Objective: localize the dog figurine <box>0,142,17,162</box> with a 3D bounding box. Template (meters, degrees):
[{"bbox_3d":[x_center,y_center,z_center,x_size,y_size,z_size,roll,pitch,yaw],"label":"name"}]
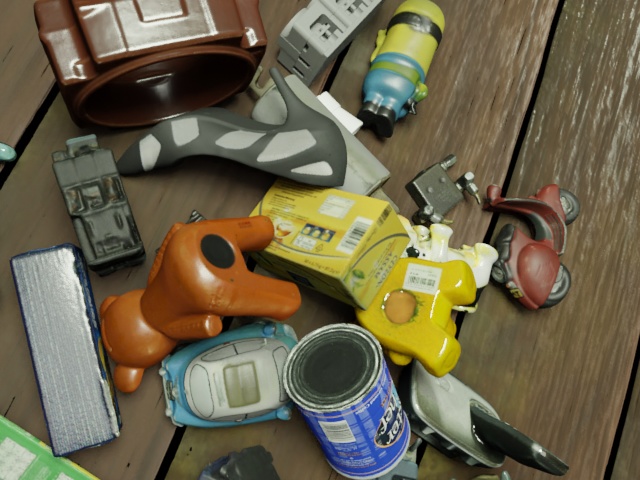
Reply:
[{"bbox_3d":[-0.393,-0.015,0.501,0.191,0.108,0.219,18,79,-15],"label":"dog figurine"}]

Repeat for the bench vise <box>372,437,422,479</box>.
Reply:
[{"bbox_3d":[0.064,0.340,0.584,0.224,0.128,0.240,16,56,-5],"label":"bench vise"}]

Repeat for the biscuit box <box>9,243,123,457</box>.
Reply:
[{"bbox_3d":[-0.255,0.106,0.546,0.063,0.059,0.202,-13,86,-17],"label":"biscuit box"}]

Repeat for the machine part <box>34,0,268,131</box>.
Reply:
[{"bbox_3d":[-0.165,-0.186,0.546,0.201,0.201,0.087,-19,92,-19],"label":"machine part"}]

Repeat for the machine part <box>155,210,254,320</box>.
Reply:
[{"bbox_3d":[-0.114,0.035,0.614,0.139,0.039,0.084,41,64,-5],"label":"machine part"}]

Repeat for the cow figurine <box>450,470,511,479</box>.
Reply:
[{"bbox_3d":[0.189,0.308,0.588,0.086,0.194,0.127,-15,77,14],"label":"cow figurine"}]

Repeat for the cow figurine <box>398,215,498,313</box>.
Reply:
[{"bbox_3d":[0.134,0.028,0.678,0.167,0.068,0.098,20,82,-12],"label":"cow figurine"}]

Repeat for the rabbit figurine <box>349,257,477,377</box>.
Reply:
[{"bbox_3d":[0.100,0.096,0.619,0.163,0.173,0.122,-1,71,25],"label":"rabbit figurine"}]

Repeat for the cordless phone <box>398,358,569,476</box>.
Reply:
[{"bbox_3d":[0.170,0.203,0.597,0.146,0.184,0.089,37,77,-9],"label":"cordless phone"}]

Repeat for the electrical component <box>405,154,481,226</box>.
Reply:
[{"bbox_3d":[0.162,-0.062,0.710,0.102,0.045,0.078,-31,93,-19],"label":"electrical component"}]

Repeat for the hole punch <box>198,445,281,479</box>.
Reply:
[{"bbox_3d":[-0.083,0.276,0.540,0.092,0.142,0.116,-29,71,7],"label":"hole punch"}]

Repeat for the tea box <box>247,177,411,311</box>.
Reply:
[{"bbox_3d":[-0.001,-0.002,0.583,0.098,0.170,0.068,-54,133,-16],"label":"tea box"}]

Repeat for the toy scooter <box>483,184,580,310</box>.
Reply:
[{"bbox_3d":[0.272,-0.005,0.720,0.135,0.075,0.184,23,72,-14],"label":"toy scooter"}]

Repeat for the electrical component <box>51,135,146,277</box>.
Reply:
[{"bbox_3d":[-0.224,-0.035,0.549,0.058,0.115,0.134,-18,89,-20],"label":"electrical component"}]

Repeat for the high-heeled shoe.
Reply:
[{"bbox_3d":[-0.096,-0.082,0.591,0.249,0.086,0.145,-24,100,17],"label":"high-heeled shoe"}]

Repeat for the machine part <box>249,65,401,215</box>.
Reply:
[{"bbox_3d":[0.000,-0.110,0.639,0.243,0.079,0.079,45,72,3],"label":"machine part"}]

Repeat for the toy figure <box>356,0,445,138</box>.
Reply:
[{"bbox_3d":[0.108,-0.225,0.696,0.082,0.089,0.180,31,71,-18],"label":"toy figure"}]

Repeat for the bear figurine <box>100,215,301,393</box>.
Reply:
[{"bbox_3d":[-0.133,0.067,0.543,0.132,0.196,0.120,4,51,-43],"label":"bear figurine"}]

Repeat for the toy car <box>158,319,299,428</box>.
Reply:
[{"bbox_3d":[-0.085,0.144,0.572,0.162,0.103,0.109,-6,82,-20],"label":"toy car"}]
